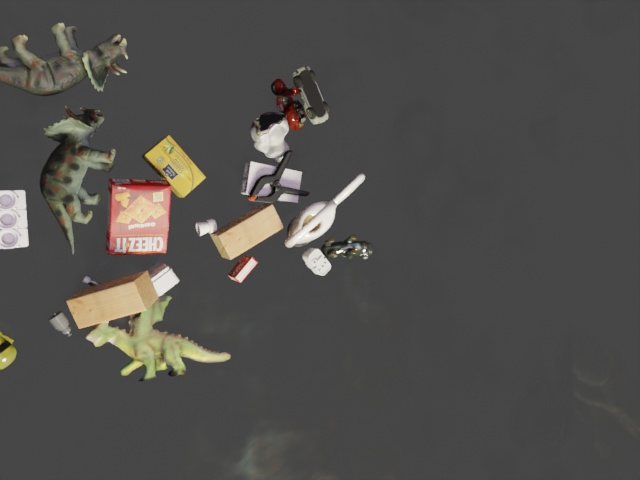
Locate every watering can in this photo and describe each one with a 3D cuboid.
[{"bbox_3d":[0.005,-0.087,1.726,0.352,0.222,0.104,-43,94,-20],"label":"watering can"}]

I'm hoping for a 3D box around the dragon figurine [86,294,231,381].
[{"bbox_3d":[-0.478,0.281,1.543,0.411,0.121,0.243,-5,87,-30],"label":"dragon figurine"}]

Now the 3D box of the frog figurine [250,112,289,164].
[{"bbox_3d":[-0.156,-0.340,1.710,0.139,0.123,0.156,-54,151,-24],"label":"frog figurine"}]
